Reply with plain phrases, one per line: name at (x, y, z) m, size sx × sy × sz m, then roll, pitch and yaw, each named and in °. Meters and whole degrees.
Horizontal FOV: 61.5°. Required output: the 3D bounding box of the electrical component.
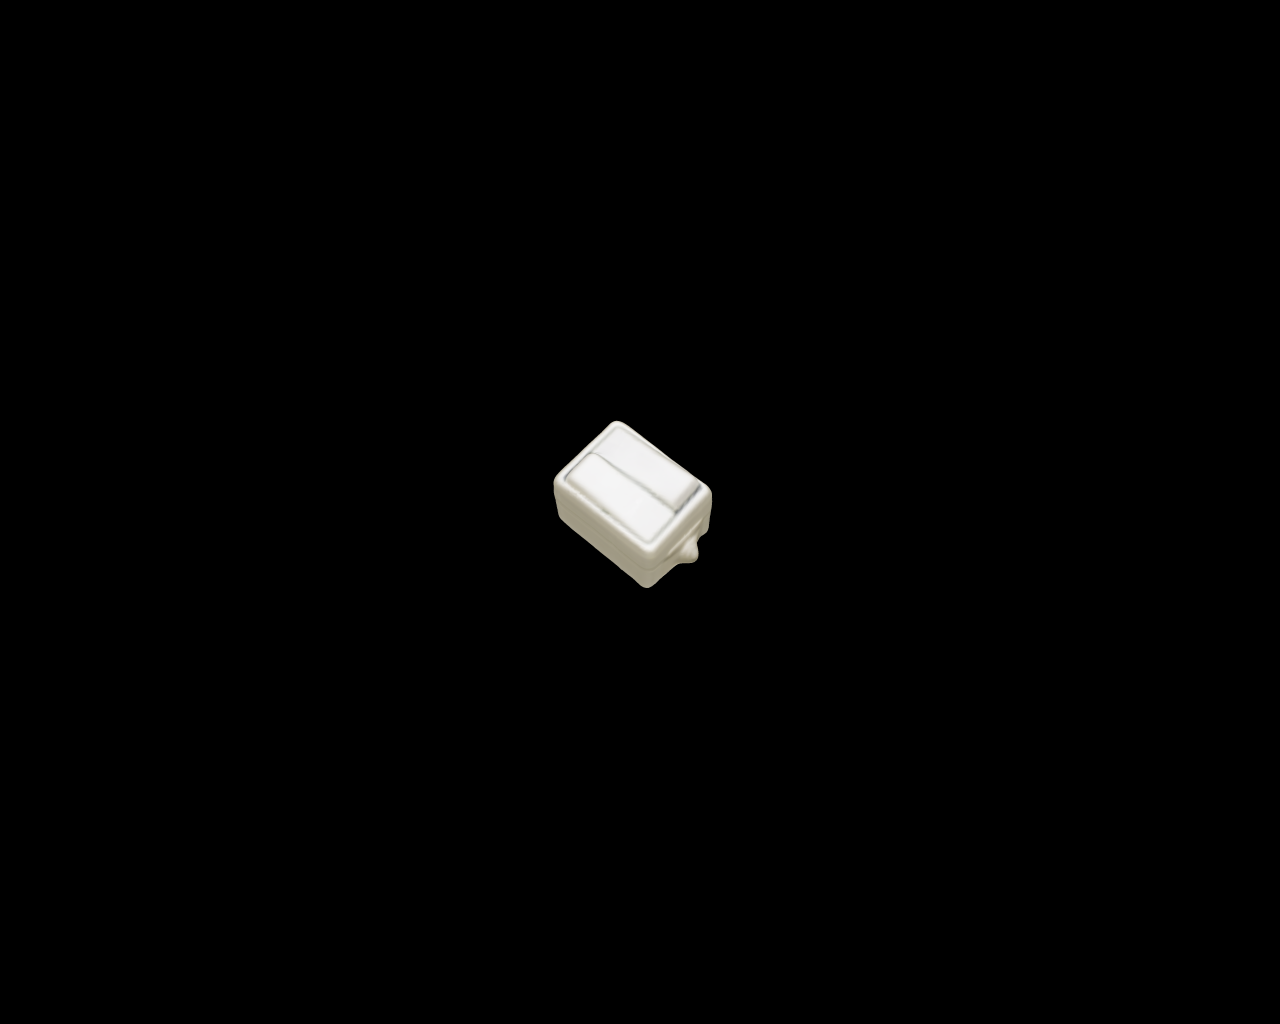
electrical component at (0.001, -0.003, 0.650) m, size 0.096 × 0.062 × 0.061 m, roll 38°, pitch -21°, yaw 18°
